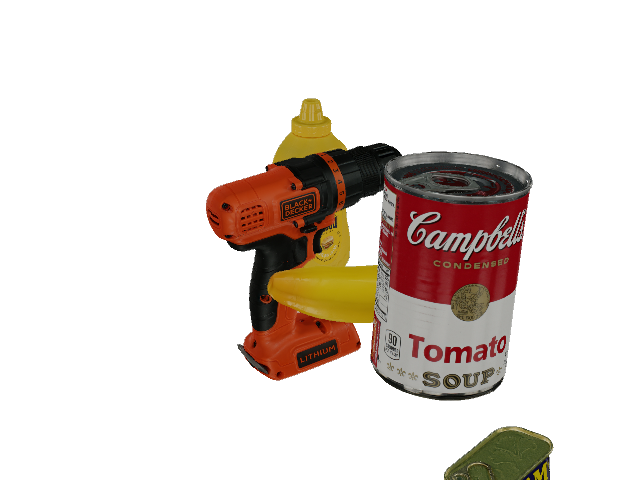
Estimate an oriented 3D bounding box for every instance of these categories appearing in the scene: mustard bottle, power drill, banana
[{"bbox_3d":[-0.010,-0.054,1.116,0.096,0.192,0.058,-21,31,-39],"label":"mustard bottle"},{"bbox_3d":[-0.006,0.015,0.918,0.184,0.188,0.057,-17,30,-26],"label":"power drill"},{"bbox_3d":[0.056,0.021,0.719,0.197,0.037,0.070,-23,53,-37],"label":"banana"}]

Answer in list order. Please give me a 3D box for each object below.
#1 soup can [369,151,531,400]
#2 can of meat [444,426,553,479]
[{"bbox_3d":[0.060,0.016,0.508,0.068,0.102,0.068,3,21,-1],"label":"soup can"},{"bbox_3d":[0.154,0.220,0.903,0.058,0.084,0.101,14,30,42],"label":"can of meat"}]
